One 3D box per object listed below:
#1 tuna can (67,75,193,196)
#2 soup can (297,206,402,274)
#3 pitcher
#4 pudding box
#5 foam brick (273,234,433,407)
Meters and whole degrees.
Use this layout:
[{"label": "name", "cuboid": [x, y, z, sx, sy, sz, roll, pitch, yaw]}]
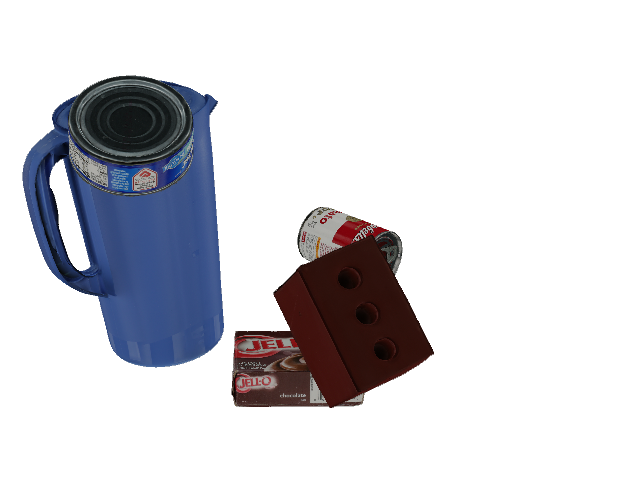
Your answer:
[{"label": "tuna can", "cuboid": [-0.129, -0.073, 0.730, 0.086, 0.086, 0.034, 0, -38, -9]}, {"label": "soup can", "cuboid": [0.033, 0.007, 1.208, 0.102, 0.068, 0.068, 23, 14, 38]}, {"label": "pitcher", "cuboid": [-0.160, -0.009, 0.947, 0.149, 0.243, 0.145, -2, 26, 4]}, {"label": "pudding box", "cuboid": [-0.021, 0.111, 0.936, 0.113, 0.039, 0.090, 2, 18, -4]}, {"label": "foam brick", "cuboid": [0.018, 0.047, 0.605, 0.052, 0.078, 0.051, -24, -9, -26]}]
